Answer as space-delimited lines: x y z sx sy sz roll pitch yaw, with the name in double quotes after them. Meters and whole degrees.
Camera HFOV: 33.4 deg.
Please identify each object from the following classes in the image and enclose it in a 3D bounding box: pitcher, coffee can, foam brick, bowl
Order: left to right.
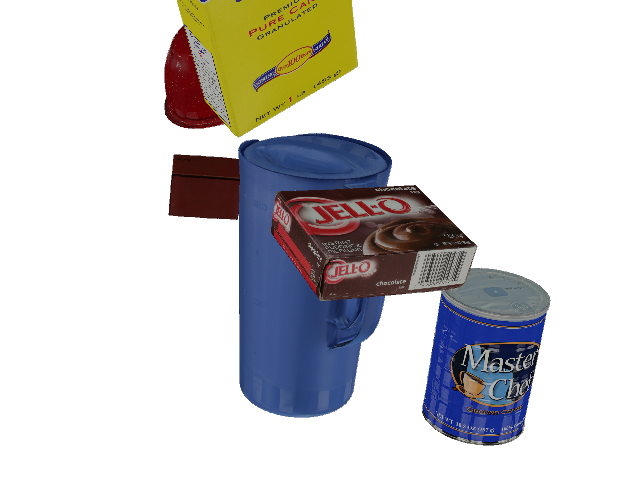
-0.125 -0.059 1.166 0.078 0.051 0.053 4 28 -7 "foam brick"
-0.082 -0.172 0.962 0.162 0.055 0.162 -20 36 15 "bowl"
-0.008 0.035 0.949 0.145 0.243 0.149 7 22 7 "pitcher"
0.158 0.111 1.032 0.103 0.140 0.103 5 23 -2 "coffee can"

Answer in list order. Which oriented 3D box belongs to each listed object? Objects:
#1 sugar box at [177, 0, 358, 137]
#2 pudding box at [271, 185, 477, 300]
-0.031 -0.143 0.580 0.093 0.048 0.176 -33 -28 -14 "sugar box"
0.034 -0.001 0.720 0.113 0.039 0.090 -2 31 -26 "pudding box"
